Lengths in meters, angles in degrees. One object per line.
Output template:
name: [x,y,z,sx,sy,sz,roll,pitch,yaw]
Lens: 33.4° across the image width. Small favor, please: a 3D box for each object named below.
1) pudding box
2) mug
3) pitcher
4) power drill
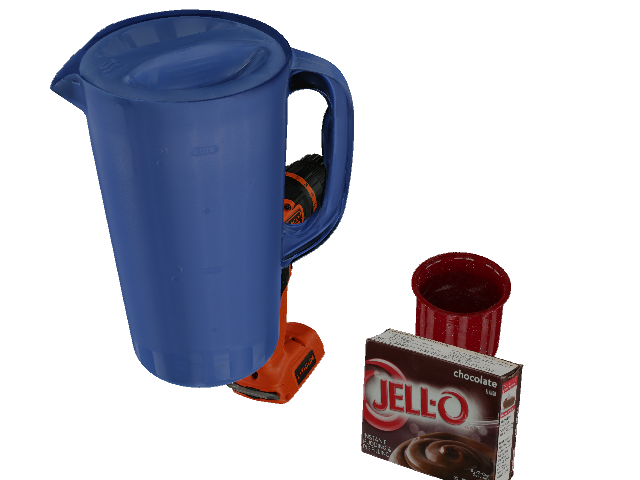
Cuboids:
pudding box: [0.085,0.120,0.762,0.114,0.090,0.039,11,19,32]
mug: [0.130,0.064,1.031,0.093,0.081,0.117,-9,39,-9]
pitcher: [-0.073,-0.022,0.719,0.149,0.243,0.144,26,43,33]
power drill: [-0.033,0.032,0.934,0.057,0.188,0.184,10,29,24]
